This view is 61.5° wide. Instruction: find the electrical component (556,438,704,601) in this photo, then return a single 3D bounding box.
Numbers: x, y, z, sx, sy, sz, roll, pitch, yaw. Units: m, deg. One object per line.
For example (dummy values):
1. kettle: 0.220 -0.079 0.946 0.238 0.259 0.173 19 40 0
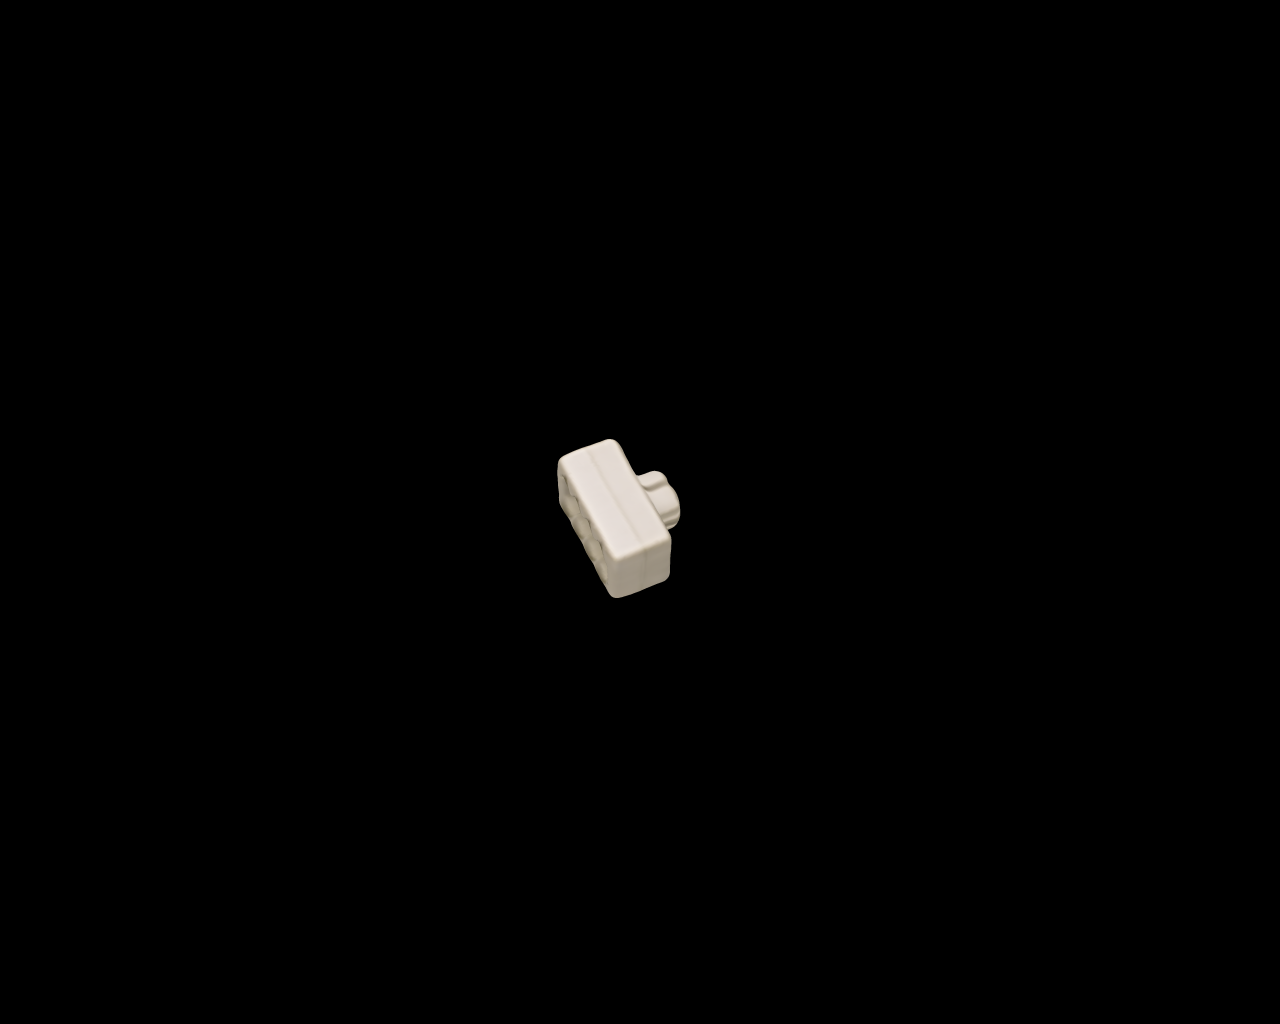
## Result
1. electrical component: 0.001 -0.003 0.650 0.076 0.083 0.047 -21 -32 -14
